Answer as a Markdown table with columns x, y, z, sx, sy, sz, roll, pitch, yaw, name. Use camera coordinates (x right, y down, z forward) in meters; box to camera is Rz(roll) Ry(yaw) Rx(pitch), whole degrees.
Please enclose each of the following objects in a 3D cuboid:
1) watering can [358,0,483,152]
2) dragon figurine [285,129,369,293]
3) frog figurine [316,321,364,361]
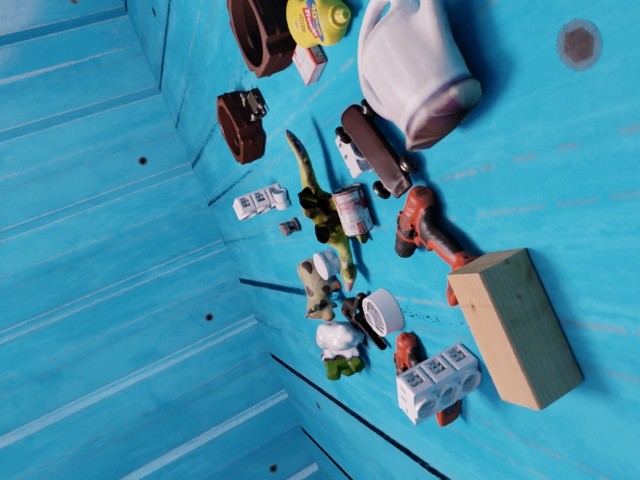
| x | y | z | sx | sy | sz | roll | pitch | yaw | name |
| --- | --- | --- | --- | --- | --- | --- | --- | --- | --- |
| 0.133 | -0.259 | 0.686 | 0.105 | 0.227 | 0.342 | -24 | -15 | -19 | watering can |
| 0.004 | -0.065 | 1.287 | 0.123 | 0.412 | 0.240 | -23 | -7 | -11 | dragon figurine |
| 0.056 | 0.270 | 1.472 | 0.137 | 0.125 | 0.155 | 10 | -39 | 12 | frog figurine |
